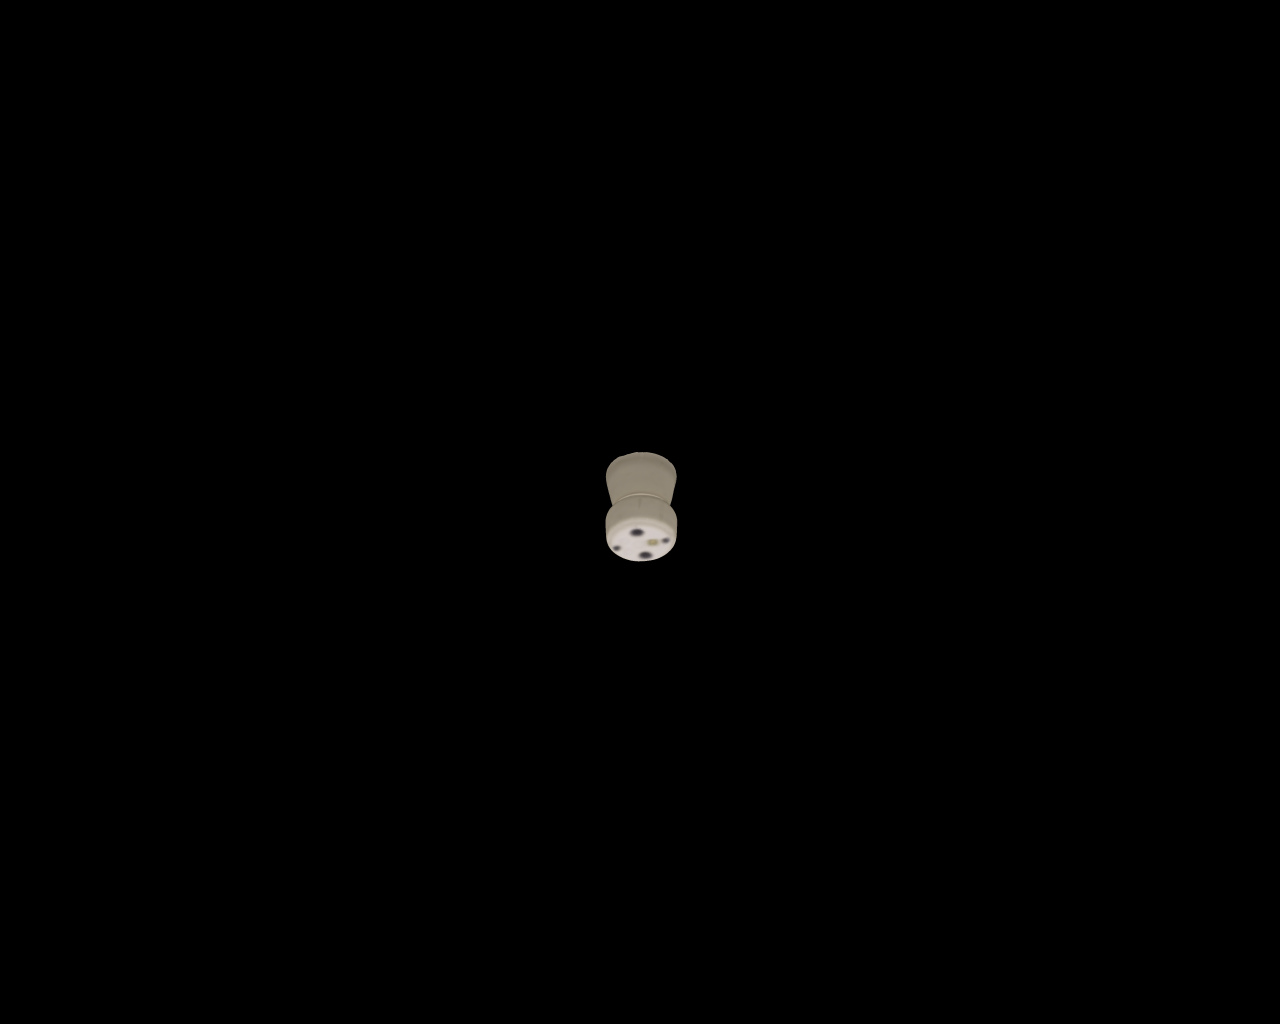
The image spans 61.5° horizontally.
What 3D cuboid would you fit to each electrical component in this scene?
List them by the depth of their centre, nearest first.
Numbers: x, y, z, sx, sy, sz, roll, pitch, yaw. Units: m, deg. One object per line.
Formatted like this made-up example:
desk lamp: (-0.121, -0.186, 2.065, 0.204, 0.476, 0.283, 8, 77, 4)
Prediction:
electrical component: (0.001, -0.003, 0.650, 0.045, 0.055, 0.044, 0, -39, 0)
